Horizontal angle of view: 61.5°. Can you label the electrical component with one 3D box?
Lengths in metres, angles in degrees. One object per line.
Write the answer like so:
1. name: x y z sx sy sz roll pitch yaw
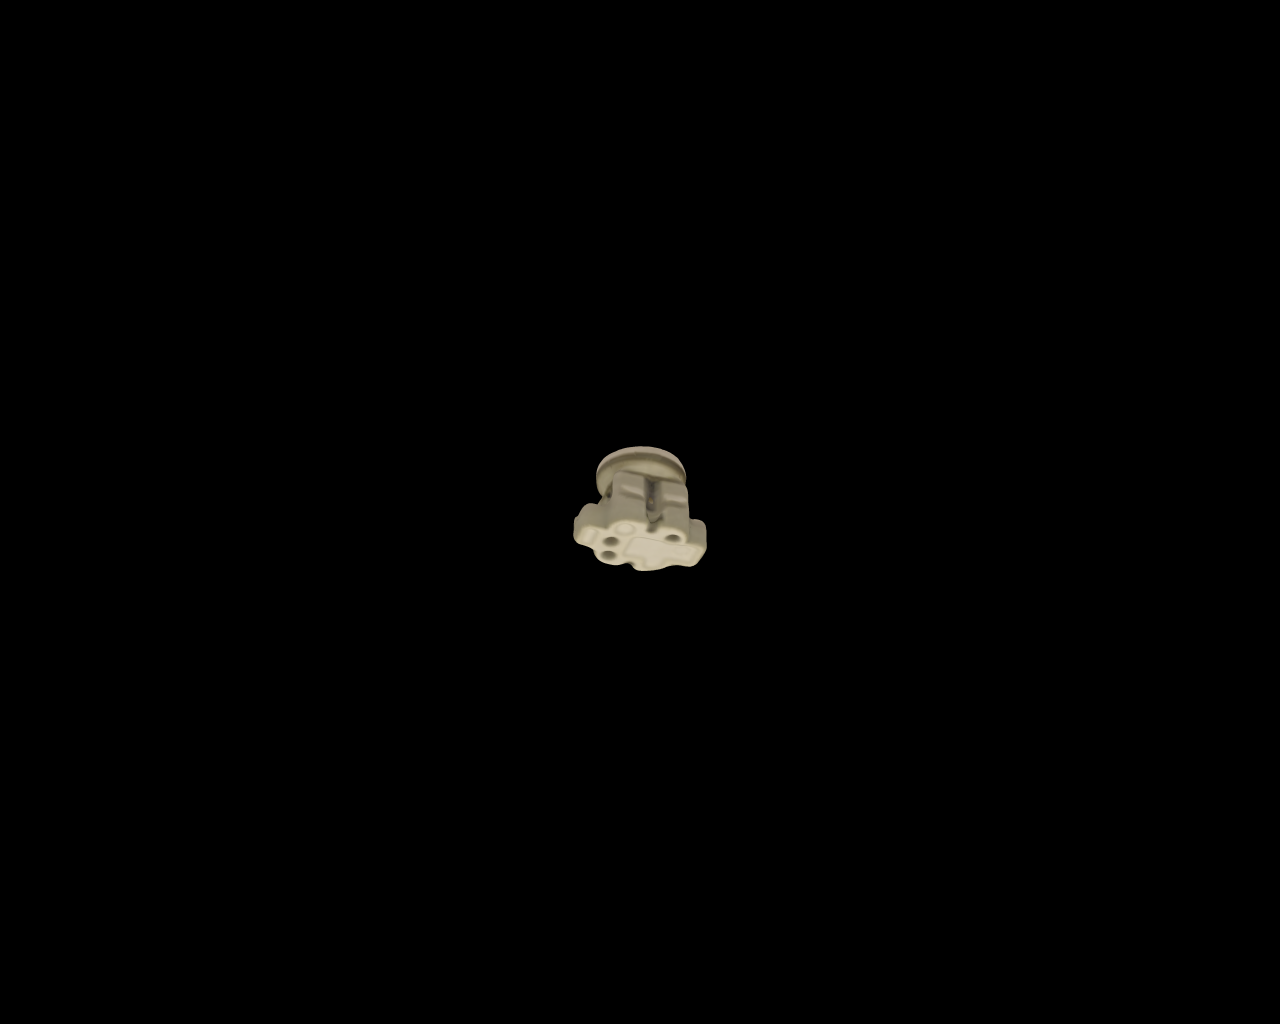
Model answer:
1. electrical component: 0.001 -0.003 0.650 0.078 0.057 0.058 11 -35 -16
